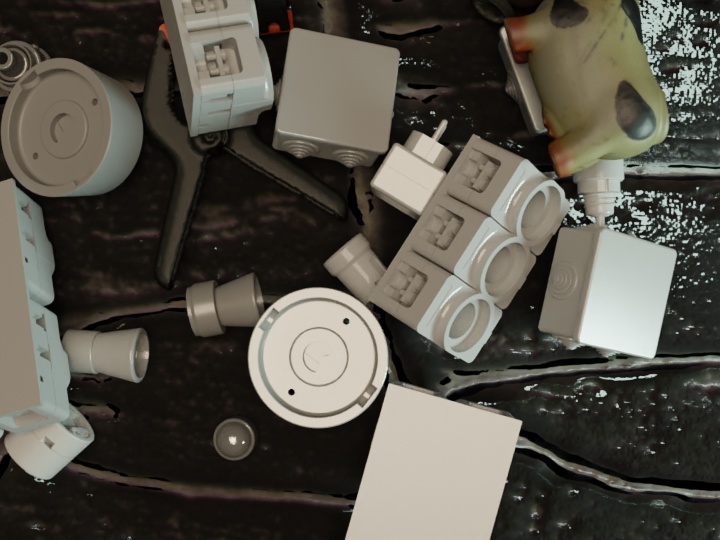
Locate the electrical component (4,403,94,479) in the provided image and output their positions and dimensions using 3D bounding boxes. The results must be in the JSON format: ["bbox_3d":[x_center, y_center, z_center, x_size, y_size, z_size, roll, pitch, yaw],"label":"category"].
[{"bbox_3d":[-0.250,0.134,0.863,0.055,0.055,0.047,45,94,2],"label":"electrical component"}]

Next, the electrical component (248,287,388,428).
[{"bbox_3d":[-0.031,0.068,0.853,0.108,0.060,0.108,0,88,2],"label":"electrical component"}]

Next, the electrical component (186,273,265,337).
[{"bbox_3d":[-0.108,0.029,0.865,0.055,0.045,0.045,-10,88,2],"label":"electrical component"}]

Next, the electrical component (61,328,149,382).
[{"bbox_3d":[-0.208,0.067,0.870,0.065,0.044,0.044,3,89,7],"label":"electrical component"}]

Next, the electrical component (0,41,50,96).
[{"bbox_3d":[-0.278,-0.164,0.867,0.048,0.062,0.048,0,89,2],"label":"electrical component"}]

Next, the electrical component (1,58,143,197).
[{"bbox_3d":[-0.224,-0.110,0.860,0.108,0.060,0.108,-1,88,24],"label":"electrical component"}]

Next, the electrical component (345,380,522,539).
[{"bbox_3d":[0.049,0.191,0.847,0.105,0.060,0.186,16,89,2],"label":"electrical component"}]

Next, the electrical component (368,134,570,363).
[{"bbox_3d":[0.089,-0.013,0.828,0.062,0.089,0.150,32,90,40],"label":"electrical component"}]

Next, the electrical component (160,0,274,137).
[{"bbox_3d":[-0.114,-0.191,0.823,0.062,0.089,0.150,-12,79,-13],"label":"electrical component"}]

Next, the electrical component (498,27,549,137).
[{"bbox_3d":[0.164,-0.161,0.858,0.100,0.048,0.099,-19,88,1],"label":"electrical component"}]

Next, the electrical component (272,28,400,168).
[{"bbox_3d":[-0.021,-0.134,0.850,0.100,0.048,0.099,10,76,-9],"label":"electrical component"}]

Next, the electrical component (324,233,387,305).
[{"bbox_3d":[0.000,0.000,0.865,0.040,0.040,0.046,-41,93,1],"label":"electrical component"}]

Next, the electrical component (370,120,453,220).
[{"bbox_3d":[0.048,-0.085,0.852,0.047,0.066,0.076,31,90,2],"label":"electrical component"}]

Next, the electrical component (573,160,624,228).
[{"bbox_3d":[0.191,-0.072,0.859,0.040,0.040,0.078,-2,89,2],"label":"electrical component"}]

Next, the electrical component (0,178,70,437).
[{"bbox_3d":[-0.295,0.037,0.838,0.105,0.060,0.186,-16,69,5],"label":"electrical component"}]

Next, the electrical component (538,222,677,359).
[{"bbox_3d":[0.191,0.017,0.835,0.100,0.048,0.099,13,89,-34],"label":"electrical component"}]
